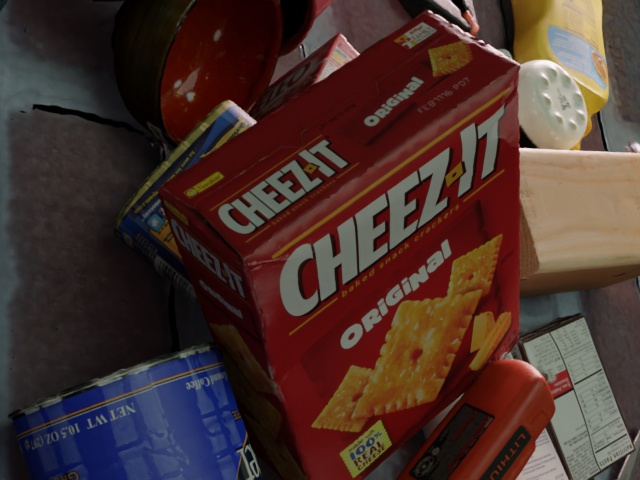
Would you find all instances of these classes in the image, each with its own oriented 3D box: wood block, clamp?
[{"bbox_3d":[0.179,-0.011,0.797,0.205,0.091,0.090,-2,74,-43],"label":"wood block"},{"bbox_3d":[0.072,-0.236,0.837,0.171,0.039,0.120,51,52,-19],"label":"clamp"}]

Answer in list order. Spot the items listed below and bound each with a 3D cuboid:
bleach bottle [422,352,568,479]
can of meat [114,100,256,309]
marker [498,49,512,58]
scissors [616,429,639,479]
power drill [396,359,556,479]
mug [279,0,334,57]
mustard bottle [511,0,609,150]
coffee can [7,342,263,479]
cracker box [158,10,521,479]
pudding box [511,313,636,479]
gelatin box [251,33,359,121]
[{"bbox_3d":[0.095,0.086,0.697,0.102,0.068,0.251,5,63,-60],"label":"bleach bottle"},{"bbox_3d":[-0.049,-0.013,0.581,0.084,0.057,0.102,40,74,5],"label":"can of meat"},{"bbox_3d":[0.113,-0.132,0.842,0.120,0.020,0.020,-24,89,-46],"label":"marker"},{"bbox_3d":[0.198,0.195,0.776,0.096,0.016,0.201,41,49,-22],"label":"scissors"},{"bbox_3d":[0.146,0.153,0.593,0.187,0.057,0.184,45,77,-16],"label":"power drill"},{"bbox_3d":[-0.039,-0.180,0.685,0.117,0.093,0.081,24,41,12],"label":"mug"},{"bbox_3d":[0.205,-0.158,0.909,0.096,0.058,0.191,22,58,-36],"label":"mustard bottle"},{"bbox_3d":[-0.073,0.130,0.495,0.102,0.103,0.140,-14,81,-45],"label":"coffee can"},{"bbox_3d":[0.026,0.020,0.539,0.164,0.072,0.214,-37,143,-21],"label":"cracker box"},{"bbox_3d":[0.175,0.118,0.774,0.089,0.039,0.113,-14,83,-45],"label":"pudding box"},{"bbox_3d":[-0.019,-0.076,0.646,0.030,0.089,0.073,41,49,-19],"label":"gelatin box"}]
